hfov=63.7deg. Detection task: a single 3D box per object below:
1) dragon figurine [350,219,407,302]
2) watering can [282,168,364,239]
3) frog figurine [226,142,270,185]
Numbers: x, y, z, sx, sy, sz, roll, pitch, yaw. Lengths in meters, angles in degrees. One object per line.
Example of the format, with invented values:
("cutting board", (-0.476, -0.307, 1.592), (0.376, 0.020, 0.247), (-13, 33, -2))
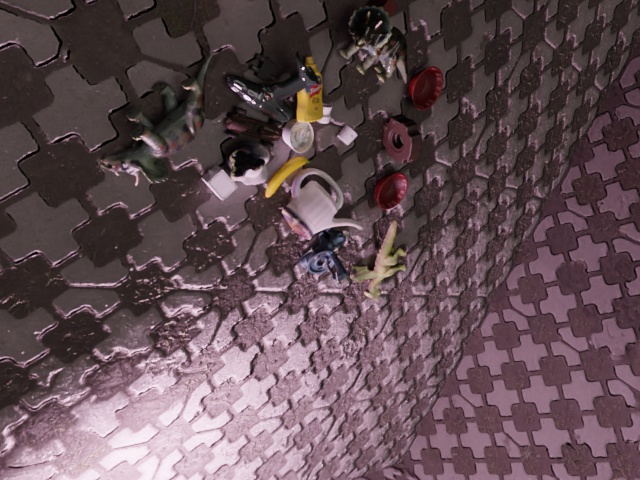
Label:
("dragon figurine", (0.239, 0.105, 2.202), (0.244, 0.401, 0.124), (-26, 41, -16))
("watering can", (0.006, -0.092, 1.820), (0.342, 0.226, 0.105), (49, -11, -29))
("frog figurine", (-0.211, -0.231, 1.572), (0.123, 0.137, 0.160), (45, 8, 5))
